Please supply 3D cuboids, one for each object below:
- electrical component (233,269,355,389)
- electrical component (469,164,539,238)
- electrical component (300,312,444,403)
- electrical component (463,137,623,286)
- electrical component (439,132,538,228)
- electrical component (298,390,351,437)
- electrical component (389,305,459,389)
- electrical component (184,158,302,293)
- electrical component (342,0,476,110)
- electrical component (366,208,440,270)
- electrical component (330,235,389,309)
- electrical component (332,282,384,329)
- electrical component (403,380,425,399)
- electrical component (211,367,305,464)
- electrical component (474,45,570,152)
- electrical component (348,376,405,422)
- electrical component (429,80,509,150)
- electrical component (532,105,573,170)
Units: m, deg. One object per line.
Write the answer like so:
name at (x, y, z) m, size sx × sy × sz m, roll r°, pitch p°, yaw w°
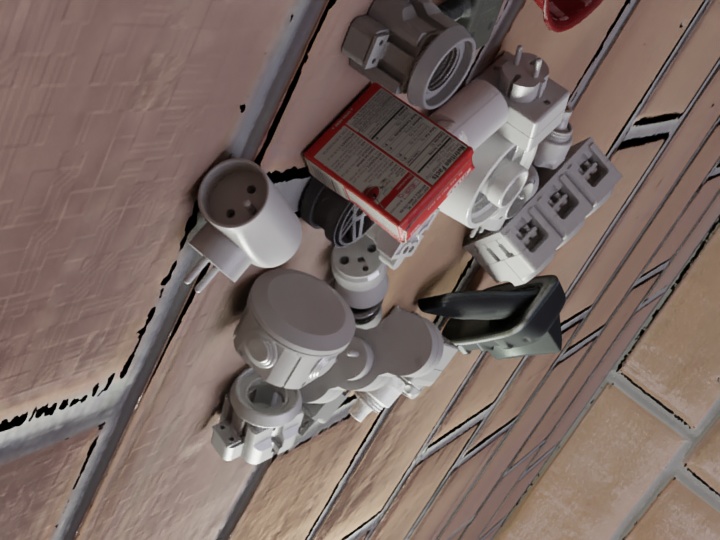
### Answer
electrical component at (-0.048, 0.042, 0.774) m, size 0.080 × 0.080 × 0.051 m, roll -27°, pitch 154°, yaw -51°
electrical component at (0.129, -0.064, 1.035) m, size 0.077 × 0.044 × 0.079 m, roll -26°, pitch 149°, yaw -52°
electrical component at (-0.006, 0.073, 0.883) m, size 0.138 × 0.052 × 0.074 m, roll -17°, pitch 168°, yaw 16°
electrical component at (0.191, -0.057, 1.111) m, size 0.150 × 0.061 × 0.089 m, roll -45°, pitch -172°, yaw -19°
electrical component at (0.110, -0.086, 0.931) m, size 0.108 × 0.060 × 0.108 m, roll -44°, pitch 159°, yaw -22°
electrical component at (-0.038, 0.108, 0.967) m, size 0.081 × 0.042 × 0.063 m, roll -49°, pitch 162°, yaw -7°
electrical component at (0.050, 0.080, 1.086) m, size 0.061 × 0.062 × 0.096 m, roll -54°, pitch 161°, yaw 4°
electrical component at (-0.077, -0.020, 0.652) m, size 0.079 × 0.044 × 0.077 m, roll -50°, pitch 160°, yaw -6°
electrical component at (0.035, -0.138, 0.678) m, size 0.078 × 0.057 × 0.058 m, roll -27°, pitch 149°, yaw -50°
electrical component at (0.021, -0.043, 0.815) m, size 0.066 × 0.055 × 0.048 m, roll -59°, pitch 159°, yaw 20°
electrical component at (0.000, 0.000, 0.860) m, size 0.045 × 0.045 × 0.055 m, roll -46°, pitch 160°, yaw -18°
electrical component at (0.000, 0.028, 0.918) m, size 0.044 × 0.044 × 0.065 m, roll -48°, pitch 165°, yaw -10°
electrical component at (0.067, 0.114, 1.225) m, size 0.061 × 0.035 × 0.035 m, roll -51°, pitch 161°, yaw -10°
electrical component at (-0.078, 0.113, 0.861) m, size 0.078 × 0.058 × 0.057 m, roll -22°, pitch 146°, yaw -34°
electrical component at (0.129, -0.147, 0.860) m, size 0.047 × 0.066 × 0.076 m, roll -42°, pitch 159°, yaw -25°
electrical component at (0.014, 0.129, 1.120) m, size 0.062 × 0.043 × 0.043 m, roll -50°, pitch 161°, yaw 0°
electrical component at (0.074, -0.109, 0.837) m, size 0.081 × 0.043 × 0.043 m, roll -42°, pitch 158°, yaw -26°
electrical component at (0.188, -0.133, 1.050) m, size 0.043 × 0.043 × 0.062 m, roll -32°, pitch 151°, yaw -44°
